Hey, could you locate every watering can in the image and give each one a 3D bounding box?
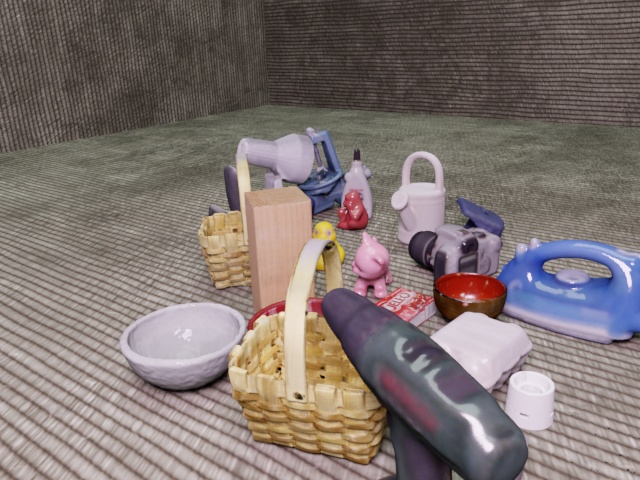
[{"bbox_3d":[0.216,-0.090,1.223,0.100,0.194,0.173,5,21,18],"label":"watering can"}]

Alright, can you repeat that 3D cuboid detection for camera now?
[{"bbox_3d":[0.244,0.015,1.072,0.143,0.101,0.136,-15,24,-32],"label":"camera"}]

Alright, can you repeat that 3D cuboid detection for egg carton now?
[{"bbox_3d":[0.204,0.151,0.752,0.107,0.069,0.151,16,27,40],"label":"egg carton"}]

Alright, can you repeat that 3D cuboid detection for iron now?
[{"bbox_3d":[0.380,0.059,0.880,0.257,0.141,0.119,10,24,31],"label":"iron"}]

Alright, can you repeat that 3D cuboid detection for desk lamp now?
[{"bbox_3d":[-0.117,-0.146,1.381,0.204,0.214,0.117,-13,23,-27],"label":"desk lamp"}]

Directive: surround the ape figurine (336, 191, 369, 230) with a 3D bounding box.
[{"bbox_3d":[0.075,-0.070,1.331,0.076,0.092,0.077,-4,20,-5],"label":"ape figurine"}]

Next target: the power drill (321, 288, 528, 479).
[{"bbox_3d":[0.074,0.171,0.511,0.076,0.208,0.228,-16,24,-32],"label":"power drill"}]

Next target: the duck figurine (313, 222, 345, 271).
[{"bbox_3d":[0.011,0.004,1.145,0.077,0.086,0.105,2,21,12],"label":"duck figurine"}]

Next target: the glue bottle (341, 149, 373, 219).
[{"bbox_3d":[0.089,-0.135,1.388,0.078,0.173,0.037,-1,20,4],"label":"glue bottle"}]

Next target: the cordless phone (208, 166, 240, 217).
[{"bbox_3d":[-0.191,-0.077,1.243,0.094,0.185,0.147,-15,24,-31],"label":"cordless phone"}]

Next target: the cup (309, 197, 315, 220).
[{"bbox_3d":[-0.066,-0.039,1.258,0.118,0.095,0.091,-10,22,-21],"label":"cup"}]

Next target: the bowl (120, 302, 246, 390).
[{"bbox_3d":[-0.180,0.153,0.778,0.167,0.075,0.167,-2,20,1],"label":"bowl"}]

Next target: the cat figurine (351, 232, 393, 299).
[{"bbox_3d":[0.091,0.037,1.002,0.067,0.118,0.128,2,21,10],"label":"cat figurine"}]

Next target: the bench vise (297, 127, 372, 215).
[{"bbox_3d":[0.026,-0.182,1.455,0.208,0.220,0.121,-20,26,-39],"label":"bench vise"}]

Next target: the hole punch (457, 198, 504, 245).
[{"bbox_3d":[0.343,-0.042,1.230,0.101,0.091,0.108,-1,20,4],"label":"hole punch"}]
